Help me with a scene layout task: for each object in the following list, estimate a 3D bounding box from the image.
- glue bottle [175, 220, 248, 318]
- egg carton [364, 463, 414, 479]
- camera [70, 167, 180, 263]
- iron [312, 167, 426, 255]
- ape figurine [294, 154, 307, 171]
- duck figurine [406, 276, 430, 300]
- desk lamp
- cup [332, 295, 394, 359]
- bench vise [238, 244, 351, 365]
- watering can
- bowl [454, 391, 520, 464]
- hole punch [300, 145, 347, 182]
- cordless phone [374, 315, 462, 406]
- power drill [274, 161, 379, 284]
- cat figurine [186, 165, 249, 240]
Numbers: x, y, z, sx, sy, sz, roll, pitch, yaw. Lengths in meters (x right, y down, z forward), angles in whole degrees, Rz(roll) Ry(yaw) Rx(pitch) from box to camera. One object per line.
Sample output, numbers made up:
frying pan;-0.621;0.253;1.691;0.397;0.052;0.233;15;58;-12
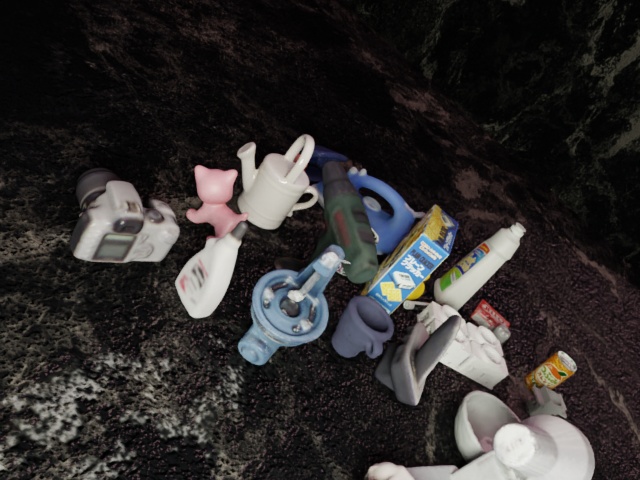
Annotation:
glue bottle;-0.150;0.033;0.825;0.037;0.173;0.078;-4;50;-50
egg carton;0.104;0.372;0.752;0.150;0.069;0.107;48;31;15
camera;-0.293;-0.046;0.847;0.144;0.100;0.136;4;45;-45
iron;0.110;-0.084;1.300;0.258;0.141;0.119;41;30;4
ape figurine;-0.061;-0.147;1.247;0.076;0.092;0.078;51;32;19
duck figurine;0.212;0.075;1.255;0.077;0.086;0.105;41;30;3
desk lamp;0.264;0.337;0.831;0.204;0.213;0.117;14;38;-36
cup;0.066;0.165;0.963;0.092;0.095;0.117;22;34;-28
bench vise;-0.030;0.065;0.867;0.122;0.219;0.207;31;31;-14
watering can;-0.077;-0.122;1.094;0.173;0.194;0.100;12;39;-38
bowl;0.287;0.349;0.978;0.168;0.074;0.167;28;32;-19
hole punch;-0.006;-0.201;1.381;0.109;0.091;0.101;1;47;-47
cordless phone;0.191;0.182;0.986;0.094;0.185;0.148;38;30;-1
power drill;0.009;0.004;1.005;0.076;0.208;0.229;9;41;-41
cat figurine;-0.173;-0.067;0.991;0.127;0.117;0.067;48;31;14
